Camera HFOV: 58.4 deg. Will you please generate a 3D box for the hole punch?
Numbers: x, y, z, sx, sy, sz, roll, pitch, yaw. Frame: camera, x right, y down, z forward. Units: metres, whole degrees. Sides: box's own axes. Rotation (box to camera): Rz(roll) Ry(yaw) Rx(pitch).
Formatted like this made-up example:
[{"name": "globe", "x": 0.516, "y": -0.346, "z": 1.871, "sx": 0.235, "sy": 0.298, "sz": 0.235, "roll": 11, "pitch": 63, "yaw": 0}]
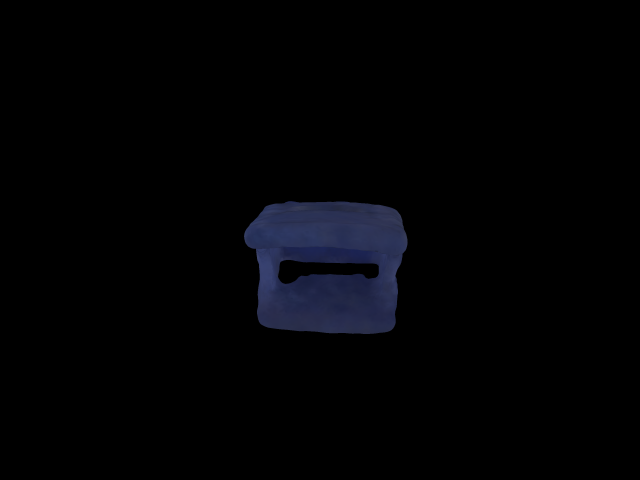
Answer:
[{"name": "hole punch", "x": 0.004, "y": 0.001, "z": 0.400, "sx": 0.108, "sy": 0.091, "sz": 0.101, "roll": 2, "pitch": 40, "yaw": 2}]
